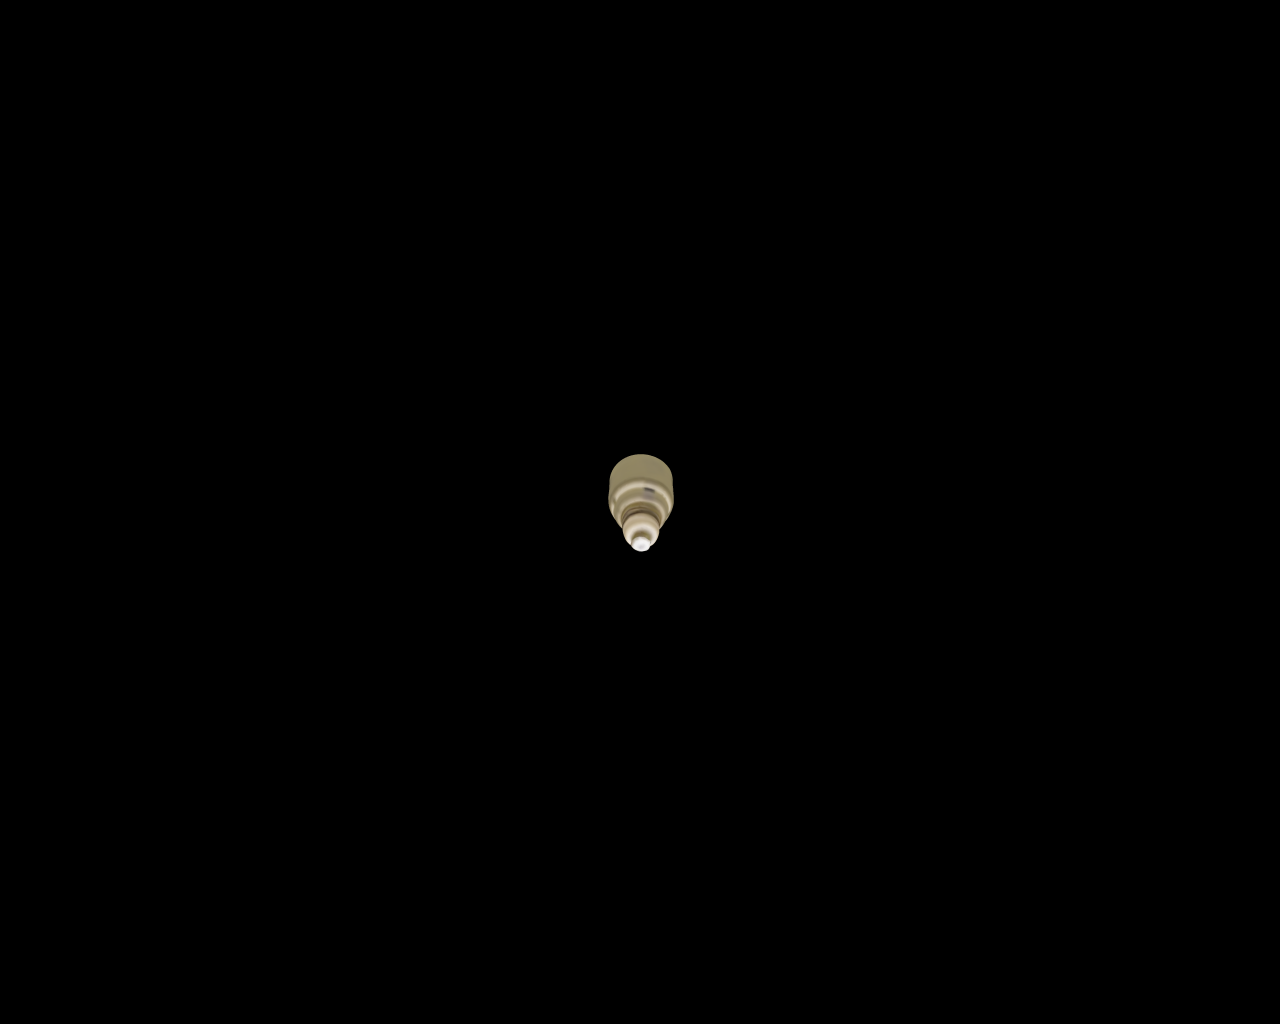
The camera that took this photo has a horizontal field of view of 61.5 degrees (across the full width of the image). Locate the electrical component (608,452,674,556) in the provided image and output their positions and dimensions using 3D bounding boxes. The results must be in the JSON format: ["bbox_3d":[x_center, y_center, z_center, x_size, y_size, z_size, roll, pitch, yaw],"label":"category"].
[{"bbox_3d":[0.001,-0.003,0.650,0.040,0.040,0.078,0,36,0],"label":"electrical component"}]
